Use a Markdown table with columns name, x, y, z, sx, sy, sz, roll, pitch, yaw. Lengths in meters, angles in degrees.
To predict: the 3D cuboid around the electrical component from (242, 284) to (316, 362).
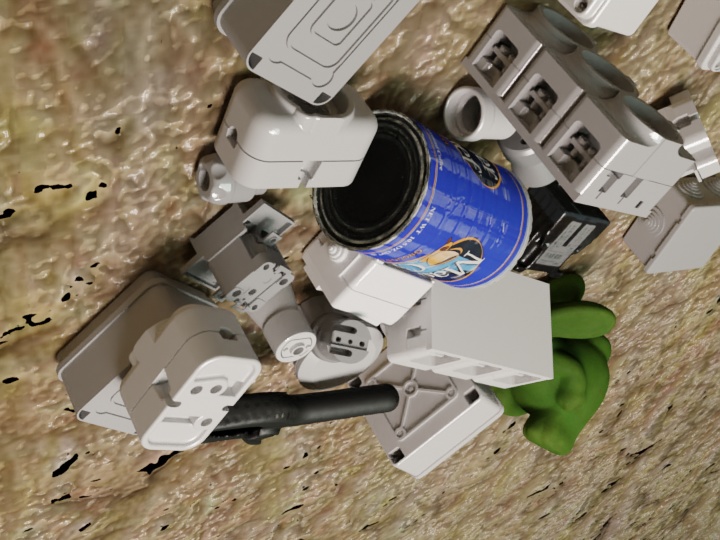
| name | x | y | z | sx | sy | sz | roll | pitch | yaw |
| --- | --- | --- | --- | --- | --- | --- | --- | --- | --- |
| electrical component | -0.062 | 0.040 | 0.847 | 0.044 | 0.065 | 0.044 | -22 | 145 | -16 |

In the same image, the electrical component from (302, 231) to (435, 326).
| name | x | y | z | sx | sy | sz | roll | pitch | yaw |
| --- | --- | --- | --- | --- | --- | --- | --- | --- | --- |
| electrical component | 0.000 | 0.000 | 0.851 | 0.061 | 0.061 | 0.096 | -46 | 144 | 19 |

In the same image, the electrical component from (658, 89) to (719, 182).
| name | x | y | z | sx | sy | sz | roll | pitch | yaw |
| --- | --- | --- | --- | --- | --- | --- | --- | --- | --- |
| electrical component | 0.270 | -0.109 | 0.928 | 0.057 | 0.078 | 0.058 | -23 | 150 | 19 |

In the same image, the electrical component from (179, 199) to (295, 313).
| name | x | y | z | sx | sy | sz | roll | pitch | yaw |
| --- | --- | --- | --- | --- | --- | --- | --- | --- | --- |
| electrical component | -0.083 | -0.008 | 0.773 | 0.081 | 0.063 | 0.042 | -40 | 148 | 12 |

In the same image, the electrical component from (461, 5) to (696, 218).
| name | x | y | z | sx | sy | sz | roll | pitch | yaw |
| --- | --- | --- | --- | --- | --- | --- | --- | --- | --- |
| electrical component | 0.154 | -0.115 | 0.752 | 0.089 | 0.150 | 0.061 | 7 | 131 | -44 |

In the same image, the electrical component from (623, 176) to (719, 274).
| name | x | y | z | sx | sy | sz | roll | pitch | yaw |
| --- | --- | --- | --- | --- | --- | --- | --- | --- | --- |
| electrical component | 0.320 | -0.046 | 1.065 | 0.100 | 0.048 | 0.099 | -5 | 138 | -35 |

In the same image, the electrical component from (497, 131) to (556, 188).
| name | x | y | z | sx | sy | sz | roll | pitch | yaw |
| --- | --- | --- | --- | --- | --- | --- | --- | --- | --- |
| electrical component | 0.136 | -0.098 | 0.853 | 0.045 | 0.045 | 0.055 | -35 | 146 | 4 |

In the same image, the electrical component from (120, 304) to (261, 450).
| name | x | y | z | sx | sy | sz | roll | pitch | yaw |
| --- | --- | --- | --- | --- | --- | --- | --- | --- | --- |
| electrical component | -0.120 | 0.071 | 0.740 | 0.054 | 0.059 | 0.095 | 13 | 126 | -47 |

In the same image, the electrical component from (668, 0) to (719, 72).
| name | x | y | z | sx | sy | sz | roll | pitch | yaw |
| --- | --- | --- | --- | --- | --- | --- | --- | --- | --- |
| electrical component | 0.316 | -0.215 | 0.841 | 0.109 | 0.056 | 0.108 | -9 | 140 | -31 |

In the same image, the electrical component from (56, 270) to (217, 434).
| name | x | y | z | sx | sy | sz | roll | pitch | yaw |
| --- | --- | --- | --- | --- | --- | --- | --- | --- | --- |
| electrical component | -0.161 | 0.062 | 0.803 | 0.113 | 0.057 | 0.078 | -42 | 145 | 13 |

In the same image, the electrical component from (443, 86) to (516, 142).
| name | x | y | z | sx | sy | sz | roll | pitch | yaw |
| --- | --- | --- | --- | --- | --- | --- | --- | --- | --- |
| electrical component | 0.092 | -0.115 | 0.801 | 0.046 | 0.040 | 0.040 | -3 | 137 | -44 |

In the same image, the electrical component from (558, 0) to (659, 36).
| name | x | y | z | sx | sy | sz | roll | pitch | yaw |
| --- | --- | --- | --- | --- | --- | --- | --- | --- | --- |
| electrical component | 0.151 | -0.219 | 0.657 | 0.056 | 0.108 | 0.108 | 2 | 133 | -44 |

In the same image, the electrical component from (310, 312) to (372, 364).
| name | x | y | z | sx | sy | sz | roll | pitch | yaw |
| --- | --- | --- | --- | --- | --- | --- | --- | --- | --- |
| electrical component | -0.015 | 0.055 | 0.848 | 0.040 | 0.046 | 0.040 | -1 | 92 | -22 |

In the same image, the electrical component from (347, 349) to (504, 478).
| name | x | y | z | sx | sy | sz | roll | pitch | yaw |
| --- | --- | --- | --- | --- | --- | --- | --- | --- | --- |
| electrical component | 0.060 | 0.119 | 1.009 | 0.109 | 0.108 | 0.056 | -40 | 143 | 11 |

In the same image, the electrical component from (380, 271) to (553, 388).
| name | x | y | z | sx | sy | sz | roll | pitch | yaw |
| --- | --- | --- | --- | --- | --- | --- | --- | --- | --- |
| electrical component | 0.094 | 0.045 | 0.932 | 0.150 | 0.089 | 0.062 | 16 | 156 | -38 |

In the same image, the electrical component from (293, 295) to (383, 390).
| name | x | y | z | sx | sy | sz | roll | pitch | yaw |
| --- | --- | --- | --- | --- | --- | --- | --- | --- | --- |
| electrical component | -0.025 | 0.061 | 0.917 | 0.080 | 0.051 | 0.080 | -22 | 145 | -16 |

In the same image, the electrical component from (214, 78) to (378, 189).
| name | x | y | z | sx | sy | sz | roll | pitch | yaw |
| --- | --- | --- | --- | --- | --- | --- | --- | --- | --- |
| electrical component | -0.040 | -0.093 | 0.708 | 0.095 | 0.053 | 0.059 | -5 | 137 | -35 |

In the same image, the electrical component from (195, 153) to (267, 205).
| name | x | y | z | sx | sy | sz | roll | pitch | yaw |
| --- | --- | --- | --- | --- | --- | --- | --- | --- | --- |
| electrical component | -0.079 | -0.063 | 0.732 | 0.061 | 0.035 | 0.035 | -8 | 139 | -36 |

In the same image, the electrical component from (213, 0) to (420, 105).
| name | x | y | z | sx | sy | sz | roll | pitch | yaw |
| --- | --- | --- | --- | --- | --- | --- | --- | --- | --- |
| electrical component | -0.022 | -0.164 | 0.631 | 0.113 | 0.057 | 0.078 | -46 | 144 | 18 |
